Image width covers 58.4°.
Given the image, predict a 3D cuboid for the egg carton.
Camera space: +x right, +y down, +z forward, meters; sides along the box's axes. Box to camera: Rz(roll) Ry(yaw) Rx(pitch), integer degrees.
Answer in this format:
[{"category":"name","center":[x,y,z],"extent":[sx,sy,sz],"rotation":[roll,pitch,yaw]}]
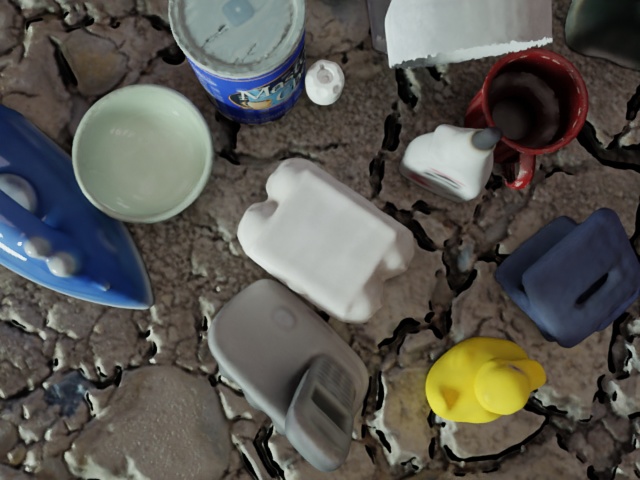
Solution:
[{"category":"egg carton","center":[0.005,0.002,0.520],"extent":[0.150,0.069,0.107],"rotation":[34,86,0]}]

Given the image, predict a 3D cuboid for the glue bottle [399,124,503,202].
[{"category":"glue bottle","center":[0.116,-0.069,0.477],"extent":[0.078,0.173,0.037],"rotation":[23,86,0]}]

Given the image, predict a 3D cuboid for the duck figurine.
[{"category":"duck figurine","center":[0.149,0.130,0.510],"extent":[0.104,0.086,0.077],"rotation":[-20,87,-3]}]

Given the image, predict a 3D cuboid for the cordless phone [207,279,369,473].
[{"category":"cordless phone","center":[-0.026,0.104,0.455],"extent":[0.147,0.185,0.094],"rotation":[41,86,1]}]

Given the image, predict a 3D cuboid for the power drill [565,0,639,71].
[{"category":"power drill","center":[0.296,-0.222,0.475],"extent":[0.229,0.208,0.076],"rotation":[15,86,-1]}]

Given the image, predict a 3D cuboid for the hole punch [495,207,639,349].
[{"category":"hole punch","center":[0.234,0.035,0.516],"extent":[0.109,0.091,0.101],"rotation":[-40,88,-4]}]

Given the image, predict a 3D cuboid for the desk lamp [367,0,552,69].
[{"category":"desk lamp","center":[0.096,-0.218,0.465],"extent":[0.118,0.213,0.203],"rotation":[-9,87,-2]}]

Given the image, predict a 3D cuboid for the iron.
[{"category":"iron","center":[-0.254,-0.026,0.477],"extent":[0.258,0.141,0.119],"rotation":[39,86,1]}]
